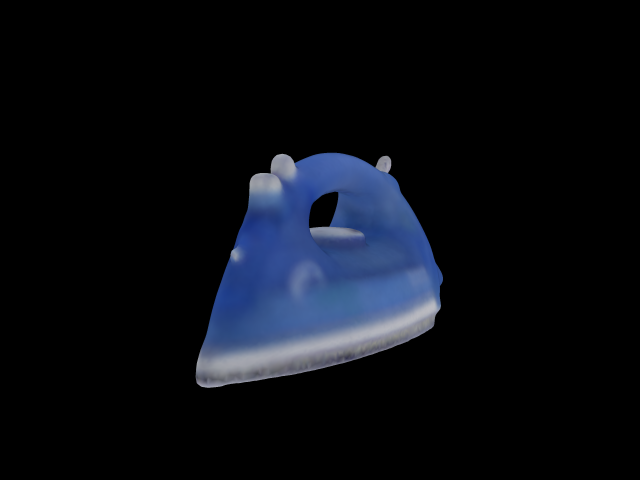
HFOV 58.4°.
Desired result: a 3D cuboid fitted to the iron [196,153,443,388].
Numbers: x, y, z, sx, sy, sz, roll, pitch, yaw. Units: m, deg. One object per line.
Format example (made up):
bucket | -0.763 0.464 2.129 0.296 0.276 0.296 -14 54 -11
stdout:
iron | 0.004 0.001 0.400 0.118 0.141 0.259 1 3 28
